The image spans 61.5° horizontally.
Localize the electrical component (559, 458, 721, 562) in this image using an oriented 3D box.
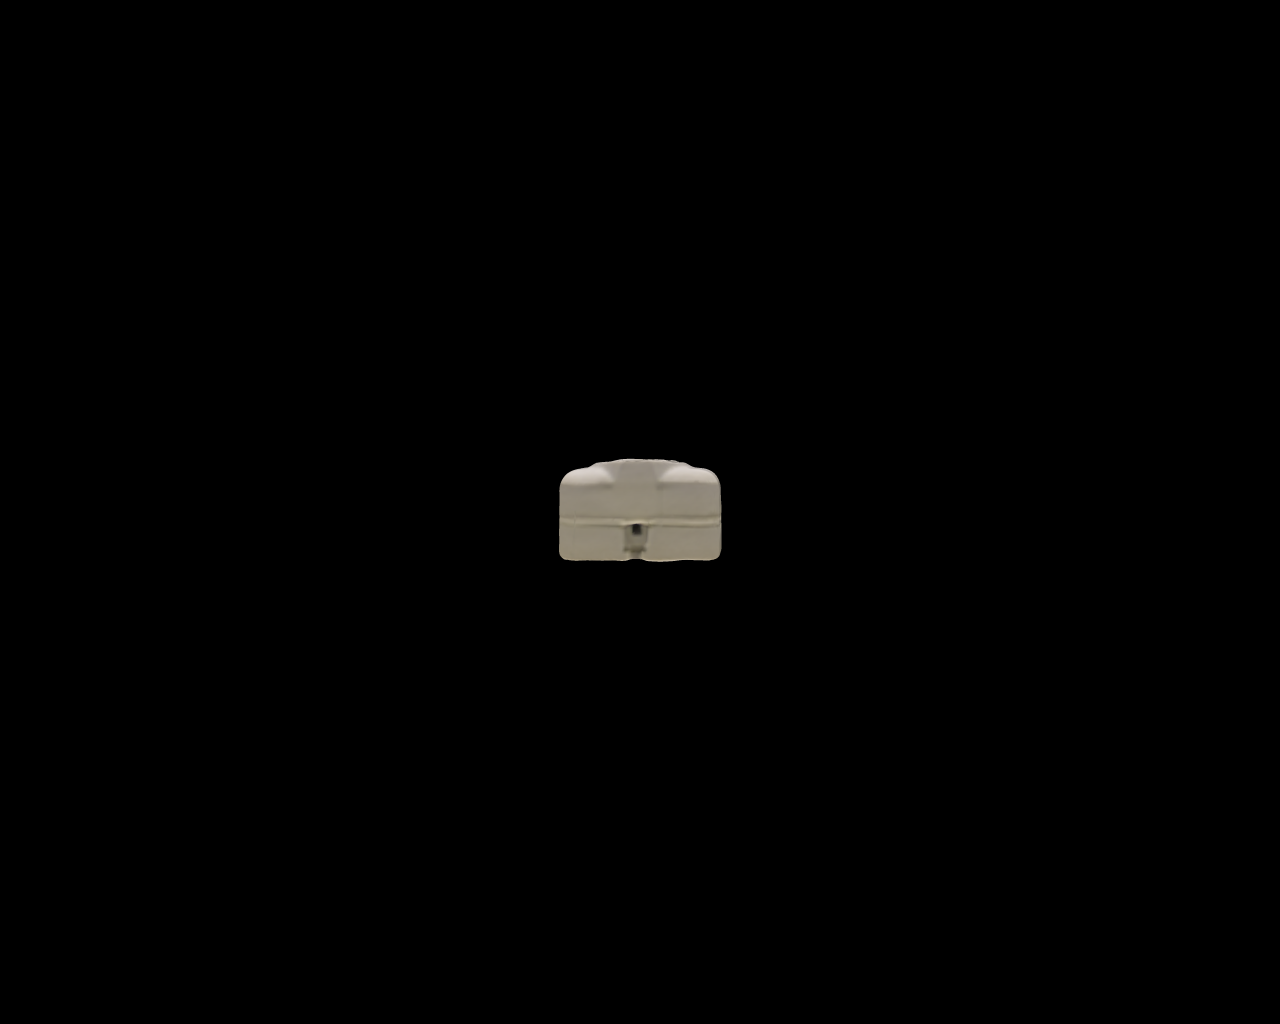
[{"bbox_3d":[0.001,-0.003,0.650,0.095,0.059,0.054,0,4,7],"label":"electrical component"}]
